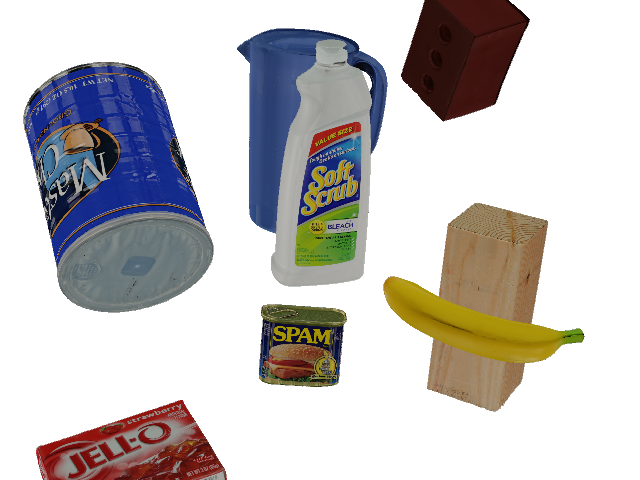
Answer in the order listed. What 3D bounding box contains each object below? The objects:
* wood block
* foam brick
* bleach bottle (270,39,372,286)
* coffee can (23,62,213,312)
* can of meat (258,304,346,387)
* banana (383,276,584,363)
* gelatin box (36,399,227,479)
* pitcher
[{"bbox_3d":[0.189,0.075,1.211,0.090,0.206,0.090,16,25,25],"label":"wood block"},{"bbox_3d":[0.097,-0.130,0.729,0.051,0.053,0.078,-23,-32,-29],"label":"foam brick"},{"bbox_3d":[0.000,-0.079,1.090,0.102,0.251,0.068,-4,27,-11],"label":"bleach bottle"},{"bbox_3d":[-0.140,-0.037,0.731,0.102,0.140,0.103,-15,-33,-10],"label":"coffee can"},{"bbox_3d":[-0.023,0.126,1.274,0.102,0.084,0.057,4,13,-3],"label":"can of meat"},{"bbox_3d":[0.126,0.072,0.941,0.198,0.037,0.069,17,14,32],"label":"banana"},{"bbox_3d":[-0.104,0.129,0.585,0.089,0.030,0.073,-15,29,-20],"label":"gelatin box"},{"bbox_3d":[-0.018,-0.132,1.318,0.144,0.243,0.149,-10,27,-29],"label":"pitcher"}]
